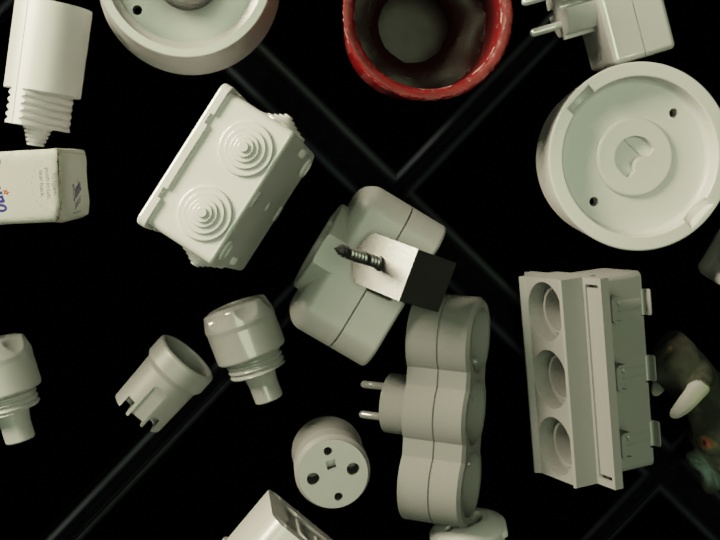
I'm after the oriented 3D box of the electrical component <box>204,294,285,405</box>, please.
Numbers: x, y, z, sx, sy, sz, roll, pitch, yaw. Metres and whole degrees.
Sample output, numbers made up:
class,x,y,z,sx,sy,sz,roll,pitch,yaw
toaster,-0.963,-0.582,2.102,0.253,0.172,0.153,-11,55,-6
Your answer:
class,x,y,z,sx,sy,sz,roll,pitch,yaw
electrical component,-0.065,0.049,0.642,0.043,0.043,0.062,-20,97,-3

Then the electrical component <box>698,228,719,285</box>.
class,x,y,z,sx,sy,sz,roll,pitch,yaw
electrical component,0.256,-0.012,0.662,0.062,0.061,0.096,27,100,-6

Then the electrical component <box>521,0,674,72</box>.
class,x,y,z,sx,sy,sz,roll,pitch,yaw
electrical component,0.135,-0.160,0.642,0.076,0.047,0.083,-17,96,-4

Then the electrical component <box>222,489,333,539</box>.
class,x,y,z,sx,sy,sz,roll,pitch,yaw
electrical component,-0.030,0.193,0.640,0.113,0.078,0.057,41,87,-7

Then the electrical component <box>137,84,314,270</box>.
class,x,y,z,sx,sy,sz,roll,pitch,yaw
electrical component,-0.071,-0.048,0.607,0.048,0.100,0.099,33,91,6

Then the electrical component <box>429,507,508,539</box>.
class,x,y,z,sx,sy,sz,roll,pitch,yaw
electrical component,0.072,0.182,0.666,0.048,0.048,0.062,-14,102,-4

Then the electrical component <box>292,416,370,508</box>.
class,x,y,z,sx,sy,sz,roll,pitch,yaw
electrical component,-0.018,0.115,0.646,0.045,0.055,0.045,0,95,-5

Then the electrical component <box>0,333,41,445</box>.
class,x,y,z,sx,sy,sz,roll,pitch,yaw
electrical component,-0.208,0.071,0.631,0.043,0.043,0.062,-16,97,-4

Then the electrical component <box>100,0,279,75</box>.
class,x,y,z,sx,sy,sz,roll,pitch,yaw
electrical component,-0.099,-0.168,0.613,0.108,0.060,0.108,0,95,-5

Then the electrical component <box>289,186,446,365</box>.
class,x,y,z,sx,sy,sz,roll,pitch,yaw
electrical component,0.000,0.000,0.639,0.059,0.054,0.095,31,91,-7

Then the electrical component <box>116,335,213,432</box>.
class,x,y,z,sx,sy,sz,roll,pitch,yaw
electrical component,-0.118,0.068,0.642,0.040,0.040,0.046,42,96,-7

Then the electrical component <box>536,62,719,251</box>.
class,x,y,z,sx,sy,sz,roll,pitch,yaw
electrical component,0.158,-0.067,0.645,0.108,0.060,0.108,0,95,-5

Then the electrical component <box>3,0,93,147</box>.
class,x,y,z,sx,sy,sz,roll,pitch,yaw
electrical component,-0.181,-0.111,0.618,0.043,0.043,0.081,8,94,-6

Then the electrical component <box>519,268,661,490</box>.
class,x,y,z,sx,sy,sz,roll,pitch,yaw
electrical component,0.139,0.061,0.648,0.063,0.079,0.121,-7,96,-23

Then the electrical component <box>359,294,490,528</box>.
class,x,y,z,sx,sy,sz,roll,pitch,yaw
electrical component,0.034,0.082,0.652,0.074,0.052,0.138,4,94,20
